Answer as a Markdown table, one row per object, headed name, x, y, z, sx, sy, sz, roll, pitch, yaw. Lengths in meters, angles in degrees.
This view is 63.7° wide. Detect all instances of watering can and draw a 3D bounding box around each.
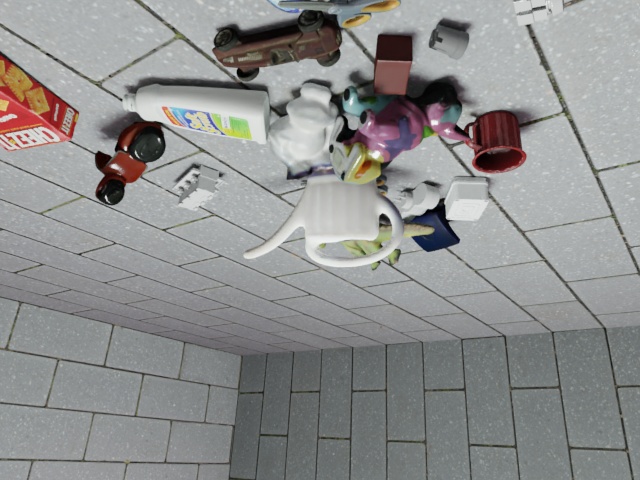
| name | x | y | z | sx | sy | sz | roll | pitch | yaw |
| --- | --- | --- | --- | --- | --- | --- | --- | --- | --- |
| watering can | 0.003 | -0.055 | 1.097 | 0.347 | 0.226 | 0.103 | -1 | 173 | 10 |

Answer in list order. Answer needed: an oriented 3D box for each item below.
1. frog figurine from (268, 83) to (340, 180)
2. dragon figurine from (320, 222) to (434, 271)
| name | x | y | z | sx | sy | sz | roll | pitch | yaw |
| --- | --- | --- | --- | --- | --- | --- | --- | --- | --- |
| frog figurine | -0.027 | -0.205 | 0.921 | 0.137 | 0.125 | 0.156 | -9 | 121 | -2 |
| dragon figurine | 0.080 | -0.027 | 1.301 | 0.241 | 0.124 | 0.405 | 22 | 157 | -19 |
